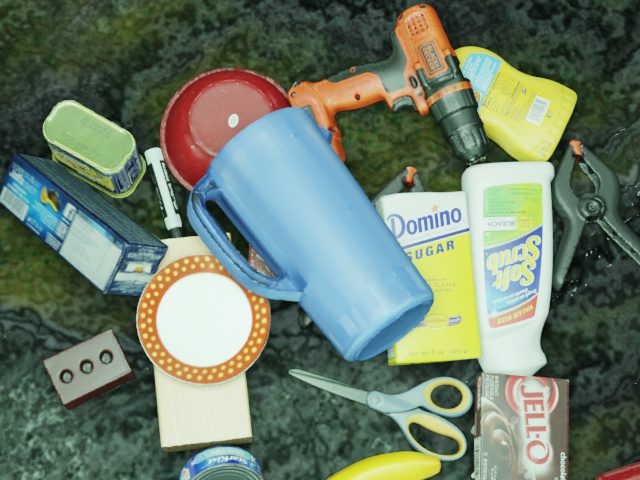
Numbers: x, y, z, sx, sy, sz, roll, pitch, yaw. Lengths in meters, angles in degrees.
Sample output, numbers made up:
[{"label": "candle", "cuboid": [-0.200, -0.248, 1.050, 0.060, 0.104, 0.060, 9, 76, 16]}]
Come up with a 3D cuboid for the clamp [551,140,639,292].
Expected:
[{"label": "clamp", "cuboid": [0.308, -0.027, 1.177, 0.120, 0.039, 0.171, 0, 76, -4]}]

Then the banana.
[{"label": "banana", "cuboid": [0.032, 0.269, 1.090, 0.197, 0.037, 0.069, -39, 86, -12]}]

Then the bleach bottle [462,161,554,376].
[{"label": "bleach bottle", "cuboid": [0.208, 0.045, 1.143, 0.102, 0.068, 0.251, -2, 79, -2]}]

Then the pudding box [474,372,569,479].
[{"label": "pudding box", "cuboid": [0.201, 0.192, 1.070, 0.090, 0.039, 0.113, 5, 76, -2]}]

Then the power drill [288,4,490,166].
[{"label": "power drill", "cuboid": [0.073, -0.139, 1.152, 0.188, 0.057, 0.184, -23, 77, 11]}]

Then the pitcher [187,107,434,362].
[{"label": "pitcher", "cuboid": [-0.007, 0.001, 1.051, 0.149, 0.144, 0.243, -41, 71, 12]}]

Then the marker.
[{"label": "marker", "cuboid": [-0.166, -0.042, 1.162, 0.020, 0.020, 0.121, -16, 78, -7]}]

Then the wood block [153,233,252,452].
[{"label": "wood block", "cuboid": [-0.125, 0.107, 1.092, 0.090, 0.090, 0.206, -6, 76, -5]}]

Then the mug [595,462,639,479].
[{"label": "mug", "cuboid": [0.333, 0.271, 1.072, 0.081, 0.117, 0.093, -17, 109, -2]}]

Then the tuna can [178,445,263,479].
[{"label": "tuna can", "cuboid": [-0.098, 0.247, 1.065, 0.086, 0.034, 0.086, -6, 120, -11]}]

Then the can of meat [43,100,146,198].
[{"label": "can of meat", "cuboid": [-0.241, -0.097, 1.137, 0.102, 0.084, 0.057, 29, 76, 4]}]

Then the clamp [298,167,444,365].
[{"label": "clamp", "cuboid": [0.085, 0.026, 1.152, 0.164, 0.036, 0.210, 21, 76, -4]}]

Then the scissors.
[{"label": "scissors", "cuboid": [0.075, 0.158, 1.130, 0.202, 0.016, 0.096, 34, 75, 5]}]

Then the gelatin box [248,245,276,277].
[{"label": "gelatin box", "cuboid": [-0.040, 0.003, 1.153, 0.073, 0.030, 0.089, 3, 77, -3]}]

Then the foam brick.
[{"label": "foam brick", "cuboid": [-0.237, 0.133, 1.098, 0.078, 0.051, 0.053, -27, 80, -9]}]

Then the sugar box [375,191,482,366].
[{"label": "sugar box", "cuboid": [0.112, 0.039, 1.111, 0.093, 0.048, 0.176, -3, 83, -9]}]

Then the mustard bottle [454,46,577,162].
[{"label": "mustard bottle", "cuboid": [0.182, -0.162, 1.192, 0.191, 0.058, 0.096, 27, 76, 3]}]

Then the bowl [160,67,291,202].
[{"label": "bowl", "cuboid": [-0.096, -0.123, 1.168, 0.162, 0.055, 0.162, 1, 77, -3]}]
